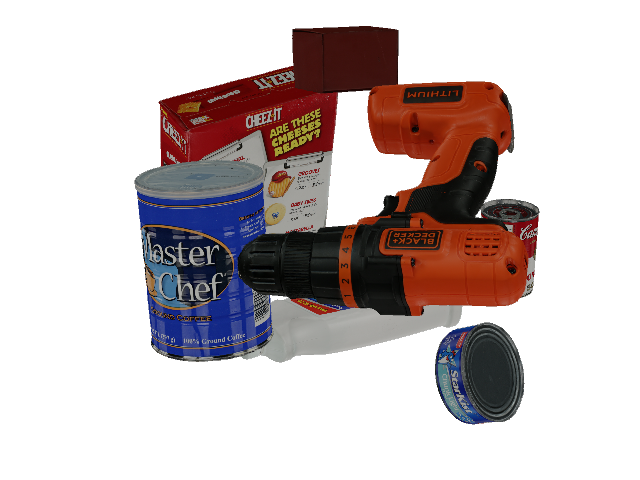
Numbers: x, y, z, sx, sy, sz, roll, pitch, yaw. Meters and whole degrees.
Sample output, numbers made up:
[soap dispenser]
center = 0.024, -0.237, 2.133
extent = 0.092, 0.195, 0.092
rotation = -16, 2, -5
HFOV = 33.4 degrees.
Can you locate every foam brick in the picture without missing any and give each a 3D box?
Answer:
[foam brick]
center = 0.022, -0.155, 0.913
extent = 0.078, 0.051, 0.053
rotation = -8, 17, -28

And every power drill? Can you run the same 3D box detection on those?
[power drill]
center = 0.051, -0.029, 0.711
extent = 0.185, 0.057, 0.187
rotation = 2, 45, 17

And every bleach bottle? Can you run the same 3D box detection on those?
[bleach bottle]
center = 0.028, 0.085, 1.181
extent = 0.250, 0.068, 0.103
rotation = -17, 33, -26

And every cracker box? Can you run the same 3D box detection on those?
[cracker box]
center = -0.074, -0.054, 1.062
extent = 0.163, 0.214, 0.072
rotation = -20, 43, -28

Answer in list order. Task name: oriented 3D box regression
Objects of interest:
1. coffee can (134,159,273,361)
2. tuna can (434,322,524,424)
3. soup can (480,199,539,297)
[coffee can]
center = -0.093, 0.014, 0.868
extent = 0.103, 0.140, 0.103
rotation = -3, 17, 1
[tuna can]
center = 0.138, 0.116, 0.926
extent = 0.085, 0.086, 0.034
rotation = 0, -12, -45
[soup can]
center = 0.221, 0.010, 1.263
extent = 0.068, 0.102, 0.068
rotation = -1, 22, 0
